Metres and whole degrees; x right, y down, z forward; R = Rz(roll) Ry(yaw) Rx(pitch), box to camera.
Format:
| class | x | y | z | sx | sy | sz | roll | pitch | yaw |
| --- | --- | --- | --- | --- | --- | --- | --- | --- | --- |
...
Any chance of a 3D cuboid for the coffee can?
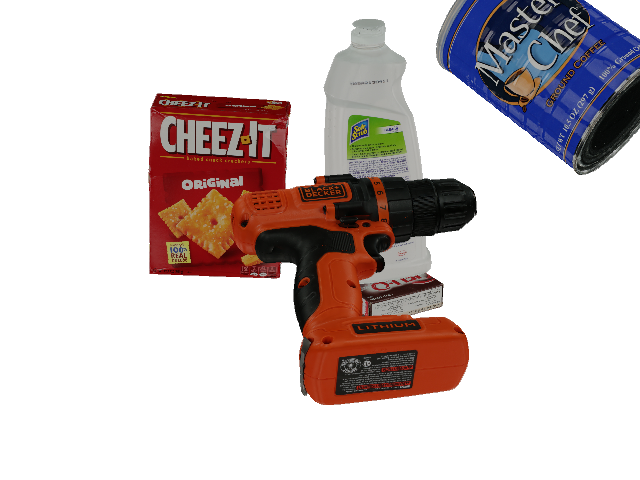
| class | x | y | z | sx | sy | sz | roll | pitch | yaw |
| --- | --- | --- | --- | --- | --- | --- | --- | --- | --- |
| coffee can | 0.171 | -0.131 | 0.790 | 0.140 | 0.103 | 0.102 | 43 | 20 | 23 |

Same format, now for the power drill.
| class | x | y | z | sx | sy | sz | roll | pitch | yaw |
| --- | --- | --- | --- | --- | --- | --- | --- | --- | --- |
| power drill | 0.039 | 0.023 | 0.735 | 0.184 | 0.057 | 0.188 | -7 | 39 | -9 |

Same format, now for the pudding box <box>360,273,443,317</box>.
| class | x | y | z | sx | sy | sz | roll | pitch | yaw |
| --- | --- | --- | --- | --- | --- | --- | --- | --- | --- |
| pudding box | 0.088 | 0.066 | 1.373 | 0.113 | 0.039 | 0.090 | -15 | 25 | -25 |

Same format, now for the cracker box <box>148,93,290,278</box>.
| class | x | y | z | sx | sy | sz | roll | pitch | yaw |
| --- | --- | --- | --- | --- | --- | --- | --- | --- | --- |
| cracker box | -0.124 | -0.063 | 1.295 | 0.164 | 0.214 | 0.072 | 3 | 22 | -2 |

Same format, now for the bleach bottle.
| class | x | y | z | sx | sy | sz | roll | pitch | yaw |
| --- | --- | --- | --- | --- | --- | --- | --- | --- | --- |
| bleach bottle | 0.055 | -0.084 | 1.010 | 0.102 | 0.251 | 0.068 | -9 | 29 | -13 |
